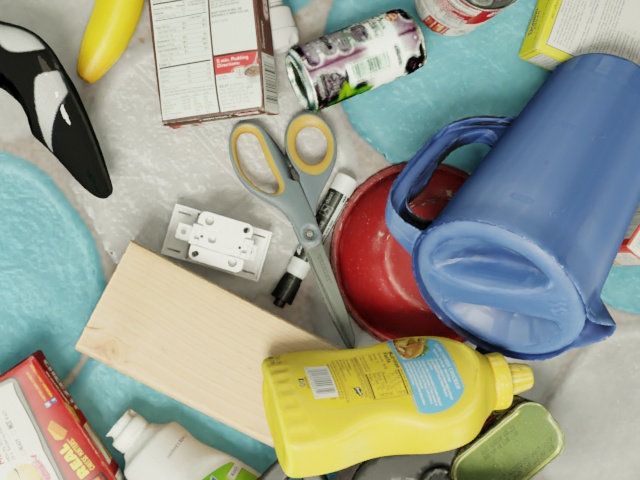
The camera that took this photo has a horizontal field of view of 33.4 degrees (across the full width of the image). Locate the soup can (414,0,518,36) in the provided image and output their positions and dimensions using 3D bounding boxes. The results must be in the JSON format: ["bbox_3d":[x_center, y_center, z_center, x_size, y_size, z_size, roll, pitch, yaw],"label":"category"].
[{"bbox_3d":[0.119,-0.206,0.856,0.068,0.102,0.068,0,89,-10],"label":"soup can"}]

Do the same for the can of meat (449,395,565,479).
[{"bbox_3d":[0.138,0.168,0.862,0.102,0.084,0.057,-38,95,-8],"label":"can of meat"}]

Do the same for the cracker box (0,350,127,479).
[{"bbox_3d":[-0.258,0.209,0.802,0.213,0.072,0.164,-34,93,-8],"label":"cracker box"}]

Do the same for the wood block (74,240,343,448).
[{"bbox_3d":[-0.074,0.088,0.825,0.206,0.090,0.091,28,85,-8],"label":"wood block"}]

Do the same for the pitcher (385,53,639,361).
[{"bbox_3d":[0.170,-0.041,0.815,0.149,0.145,0.242,55,51,-22],"label":"pitcher"}]

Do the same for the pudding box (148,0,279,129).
[{"bbox_3d":[-0.084,-0.149,0.839,0.090,0.039,0.113,-6,88,16],"label":"pudding box"}]

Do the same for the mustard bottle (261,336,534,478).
[{"bbox_3d":[0.059,0.110,0.756,0.191,0.096,0.058,-8,124,-11],"label":"mustard bottle"}]

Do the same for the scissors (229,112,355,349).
[{"bbox_3d":[0.003,-0.020,0.854,0.096,0.016,0.202,-34,80,-13],"label":"scissors"}]

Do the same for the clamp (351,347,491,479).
[{"bbox_3d":[0.090,0.174,0.795,0.210,0.036,0.164,-23,72,1],"label":"clamp"}]

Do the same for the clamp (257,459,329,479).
[{"bbox_3d":[-0.016,0.234,0.760,0.120,0.039,0.171,16,86,0],"label":"clamp"}]

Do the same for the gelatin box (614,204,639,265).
[{"bbox_3d":[0.274,-0.021,0.894,0.030,0.073,0.089,37,82,-8],"label":"gelatin box"}]

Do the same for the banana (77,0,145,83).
[{"bbox_3d":[-0.167,-0.225,0.845,0.070,0.037,0.198,-7,89,10],"label":"banana"}]

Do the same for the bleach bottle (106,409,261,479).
[{"bbox_3d":[-0.058,0.218,0.831,0.251,0.102,0.068,40,111,0],"label":"bleach bottle"}]

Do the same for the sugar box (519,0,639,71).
[{"bbox_3d":[0.268,-0.167,0.910,0.176,0.048,0.093,22,86,-12],"label":"sugar box"}]

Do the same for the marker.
[{"bbox_3d":[-0.006,0.001,0.873,0.020,0.020,0.121,29,84,-8],"label":"marker"}]

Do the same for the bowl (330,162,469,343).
[{"bbox_3d":[0.091,0.013,0.872,0.162,0.055,0.162,0,88,-10],"label":"bowl"}]
